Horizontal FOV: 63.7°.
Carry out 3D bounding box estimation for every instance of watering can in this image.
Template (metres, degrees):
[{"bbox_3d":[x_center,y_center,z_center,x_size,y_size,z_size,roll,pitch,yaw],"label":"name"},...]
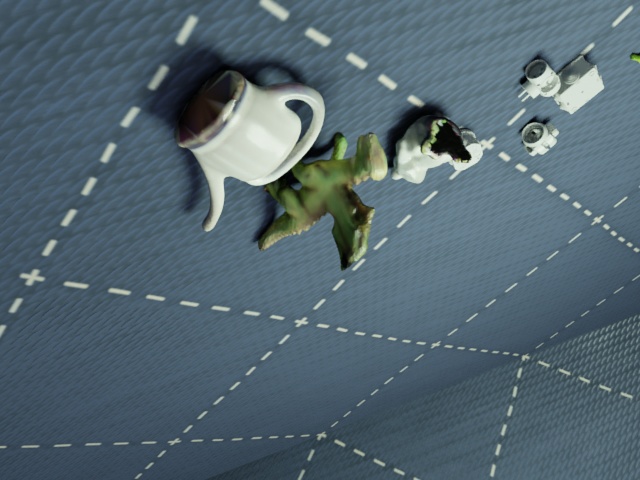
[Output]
[{"bbox_3d":[-0.149,-0.148,0.874,0.344,0.106,0.222,-41,139,19],"label":"watering can"}]

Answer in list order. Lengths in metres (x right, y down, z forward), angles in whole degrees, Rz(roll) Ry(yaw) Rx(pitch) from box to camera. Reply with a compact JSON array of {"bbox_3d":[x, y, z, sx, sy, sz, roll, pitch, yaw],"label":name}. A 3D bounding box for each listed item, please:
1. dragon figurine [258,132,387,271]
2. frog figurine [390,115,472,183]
[{"bbox_3d":[0.003,-0.049,0.972,0.122,0.248,0.402,0,134,-35],"label":"dragon figurine"},{"bbox_3d":[0.213,-0.184,1.063,0.138,0.123,0.158,-14,178,-26],"label":"frog figurine"}]
